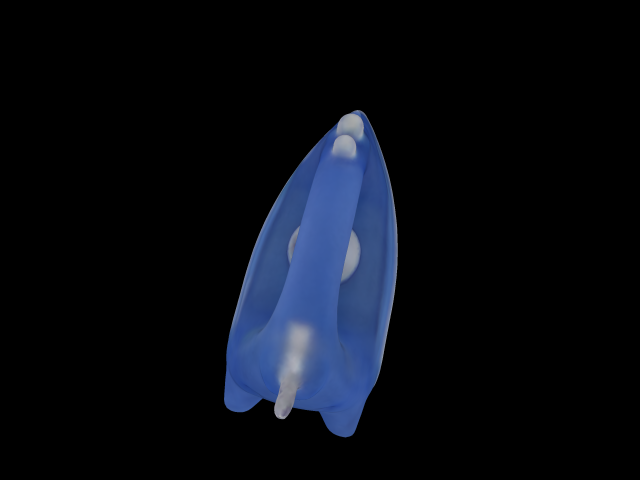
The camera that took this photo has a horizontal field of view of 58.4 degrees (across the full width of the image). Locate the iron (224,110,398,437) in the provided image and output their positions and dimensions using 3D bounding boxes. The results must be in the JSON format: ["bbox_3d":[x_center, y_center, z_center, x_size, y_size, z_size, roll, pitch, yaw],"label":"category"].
[{"bbox_3d":[0.004,0.001,0.400,0.118,0.141,0.258,11,79,3],"label":"iron"}]
